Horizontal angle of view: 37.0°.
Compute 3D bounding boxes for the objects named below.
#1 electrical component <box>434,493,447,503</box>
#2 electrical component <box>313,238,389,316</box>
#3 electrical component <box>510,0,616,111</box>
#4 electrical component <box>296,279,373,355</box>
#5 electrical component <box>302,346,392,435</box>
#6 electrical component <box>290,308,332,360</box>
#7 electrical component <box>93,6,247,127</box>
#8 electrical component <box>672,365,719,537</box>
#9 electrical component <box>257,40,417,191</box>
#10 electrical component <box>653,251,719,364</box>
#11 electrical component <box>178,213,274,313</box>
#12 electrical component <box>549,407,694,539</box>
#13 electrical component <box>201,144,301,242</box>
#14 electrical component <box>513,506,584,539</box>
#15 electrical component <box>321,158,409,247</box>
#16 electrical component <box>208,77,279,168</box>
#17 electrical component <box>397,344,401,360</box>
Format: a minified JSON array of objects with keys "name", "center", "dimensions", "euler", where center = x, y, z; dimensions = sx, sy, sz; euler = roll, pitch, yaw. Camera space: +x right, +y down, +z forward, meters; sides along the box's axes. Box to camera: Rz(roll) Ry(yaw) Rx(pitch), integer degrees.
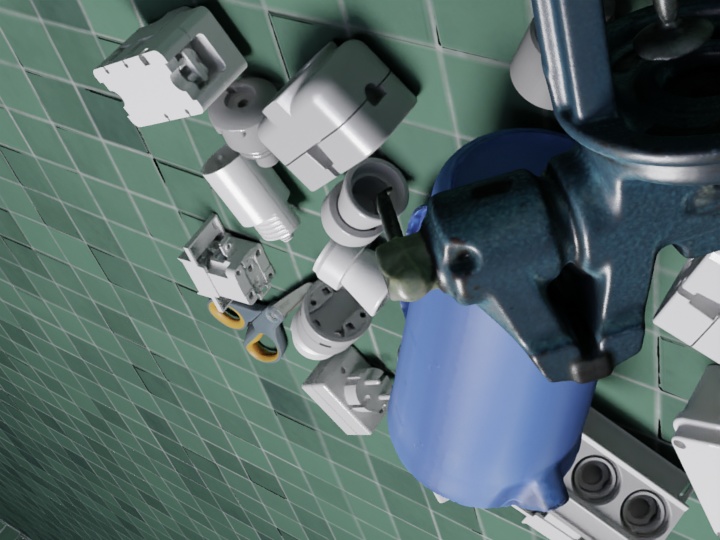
[{"name":"electrical component","center":[0.082,0.128,0.852],"dimensions":[0.047,0.083,0.075],"euler":[63,-178,-38]},{"name":"electrical component","center":[0.000,0.000,0.777],"dimensions":[0.055,0.045,0.045],"euler":[35,152,6]},{"name":"electrical component","center":[0.099,-0.109,0.504],"dimensions":[0.040,0.040,0.078],"euler":[35,151,6]},{"name":"electrical component","center":[-0.022,0.037,0.850],"dimensions":[0.055,0.055,0.047],"euler":[37,156,1]},{"name":"electrical component","center":[0.002,0.104,0.927],"dimensions":[0.065,0.047,0.077],"euler":[48,151,-18]},{"name":"electrical component","center":[-0.036,0.055,0.903],"dimensions":[0.048,0.048,0.062],"euler":[36,160,5]},{"name":"electrical component","center":[-0.123,-0.135,0.707],"dimensions":[0.089,0.055,0.050],"euler":[0,134,50]},{"name":"electrical component","center":[0.246,0.119,0.653],"dimensions":[0.078,0.057,0.113],"euler":[6,139,45]},{"name":"electrical component","center":[-0.018,-0.095,0.648],"dimensions":[0.059,0.053,0.095],"euler":[45,152,-12]},{"name":"electrical component","center":[0.198,0.007,0.545],"dimensions":[0.059,0.053,0.095],"euler":[33,152,10]},{"name":"electrical component","center":[-0.110,-0.002,0.906],"dimensions":[0.064,0.042,0.081],"euler":[16,145,33]},{"name":"electrical component","center":[0.167,0.147,0.774],"dimensions":[0.121,0.078,0.063],"euler":[35,-179,6]},{"name":"electrical component","center":[-0.075,-0.053,0.786],"dimensions":[0.043,0.043,0.081],"euler":[0,134,50]},{"name":"electrical component","center":[0.168,0.191,0.870],"dimensions":[0.081,0.042,0.063],"euler":[32,148,10]},{"name":"electrical component","center":[0.002,-0.043,0.710],"dimensions":[0.045,0.045,0.055],"euler":[40,152,-4]},{"name":"electrical component","center":[-0.070,-0.095,0.720],"dimensions":[0.048,0.048,0.062],"euler":[21,154,28]},{"name":"electrical component","center":[0.056,0.079,0.828],"dimensions":[0.045,0.045,0.055],"euler":[14,144,37]}]
